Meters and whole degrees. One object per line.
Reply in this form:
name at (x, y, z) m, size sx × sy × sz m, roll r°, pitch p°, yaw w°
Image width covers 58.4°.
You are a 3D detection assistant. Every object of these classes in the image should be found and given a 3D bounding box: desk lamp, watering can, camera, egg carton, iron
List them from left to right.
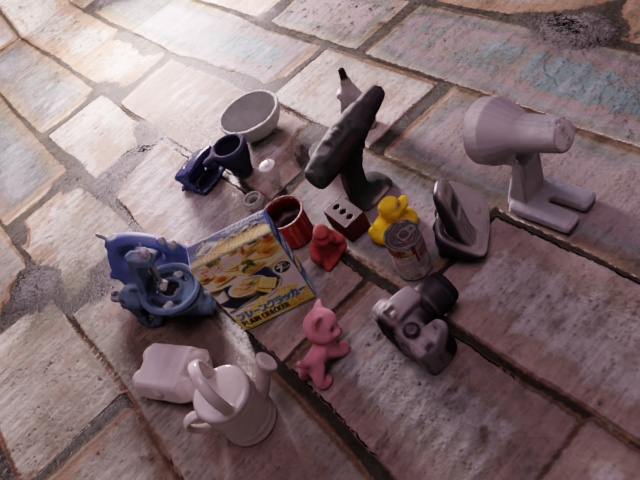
iron at (-0.360, 0.027, 1.245) m, size 0.257 × 0.142 × 0.119 m, roll -1°, pitch 53°, yaw 24°
egg carton at (-0.278, 0.251, 1.076) m, size 0.150 × 0.070 × 0.107 m, roll -1°, pitch 53°, yaw 24°
watering can at (-0.148, 0.250, 0.932) m, size 0.100 × 0.195 × 0.173 m, roll 24°, pitch 67°, yaw 37°
camera at (0.173, 0.122, 0.950) m, size 0.137 × 0.101 × 0.142 m, roll -41°, pitch 48°, yaw -11°
desk lamp at (0.364, -0.143, 0.998) m, size 0.202 × 0.214 × 0.118 m, roll 28°, pitch 69°, yaw 38°

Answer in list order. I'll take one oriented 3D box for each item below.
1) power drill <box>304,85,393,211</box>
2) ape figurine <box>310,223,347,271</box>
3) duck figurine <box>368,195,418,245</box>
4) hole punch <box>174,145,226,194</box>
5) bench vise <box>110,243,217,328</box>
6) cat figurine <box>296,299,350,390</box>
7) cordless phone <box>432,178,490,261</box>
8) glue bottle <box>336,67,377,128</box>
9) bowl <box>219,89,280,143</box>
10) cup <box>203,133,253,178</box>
power drill at (0.074, -0.167, 1.155) m, size 0.075 × 0.209 × 0.230 m, roll 29°, pitch 70°, yaw 39°
ape figurine at (0.010, 0.004, 1.126) m, size 0.077 × 0.092 × 0.076 m, roll -20°, pitch 48°, yaw 9°
duck figurine at (0.136, -0.046, 1.113) m, size 0.104 × 0.086 × 0.077 m, roll -34°, pitch 47°, yaw -4°
hole punch at (-0.309, -0.179, 1.422) m, size 0.100 × 0.091 × 0.109 m, roll 17°, pitch 62°, yaw 34°
bench vise at (-0.337, 0.099, 1.123) m, size 0.207 × 0.220 × 0.121 m, roll -21°, pitch 48°, yaw 8°
cat figurine at (-0.004, 0.172, 0.979) m, size 0.067 × 0.118 × 0.128 m, roll 13°, pitch 60°, yaw 32°
cordless phone at (0.241, -0.063, 1.010) m, size 0.094 × 0.186 × 0.147 m, roll -4°, pitch 52°, yaw 22°
glue bottle at (0.072, -0.322, 1.306) m, size 0.078 × 0.174 × 0.037 m, roll -7°, pitch 51°, yaw 20°
bowl at (-0.169, -0.305, 1.470) m, size 0.167 × 0.075 × 0.167 m, roll -13°, pitch 49°, yaw 15°
cup at (-0.214, -0.189, 1.384) m, size 0.118 × 0.095 × 0.091 m, roll -34°, pitch 47°, yaw -4°
